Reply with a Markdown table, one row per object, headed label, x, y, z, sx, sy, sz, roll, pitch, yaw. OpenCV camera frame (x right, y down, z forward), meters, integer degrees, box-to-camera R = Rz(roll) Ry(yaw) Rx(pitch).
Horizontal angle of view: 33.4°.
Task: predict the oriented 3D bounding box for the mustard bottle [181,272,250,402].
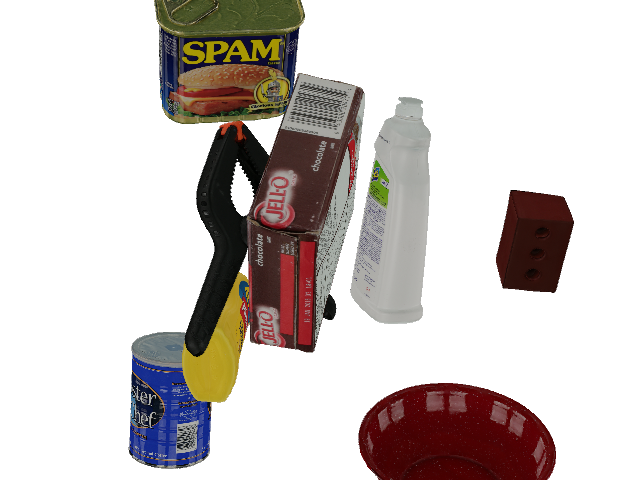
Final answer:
| label | x | y | z | sx | sy | sz | roll | pitch | yaw |
| --- | --- | --- | --- | --- | --- | --- | --- | --- | --- |
| mustard bottle | -0.107 | 0.088 | 1.176 | 0.058 | 0.096 | 0.191 | 1 | 27 | 4 |

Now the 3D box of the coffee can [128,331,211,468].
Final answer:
| label | x | y | z | sx | sy | sz | roll | pitch | yaw |
| --- | --- | --- | --- | --- | --- | --- | --- | --- | --- |
| coffee can | -0.185 | 0.196 | 1.325 | 0.103 | 0.140 | 0.103 | 4 | 15 | -1 |

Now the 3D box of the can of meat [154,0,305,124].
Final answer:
| label | x | y | z | sx | sy | sz | roll | pitch | yaw |
| --- | --- | --- | --- | --- | --- | --- | --- | --- | --- |
| can of meat | -0.066 | -0.132 | 0.762 | 0.102 | 0.057 | 0.084 | -4 | -42 | -11 |

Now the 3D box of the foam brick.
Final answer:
| label | x | y | z | sx | sy | sz | roll | pitch | yaw |
| --- | --- | --- | --- | --- | --- | --- | --- | --- | --- |
| foam brick | 0.197 | 0.001 | 0.988 | 0.053 | 0.078 | 0.051 | 5 | 30 | -2 |

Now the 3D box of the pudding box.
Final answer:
| label | x | y | z | sx | sy | sz | roll | pitch | yaw |
| --- | --- | --- | --- | --- | --- | --- | --- | --- | --- |
| pudding box | -0.007 | -0.014 | 0.540 | 0.039 | 0.113 | 0.090 | 12 | -43 | 7 |

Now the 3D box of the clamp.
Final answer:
| label | x | y | z | sx | sy | sz | roll | pitch | yaw |
| --- | --- | --- | --- | --- | --- | --- | --- | --- | --- |
| clamp | -0.058 | -0.005 | 0.992 | 0.164 | 0.210 | 0.036 | -4 | 0 | -38 |

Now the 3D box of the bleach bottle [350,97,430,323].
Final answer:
| label | x | y | z | sx | sy | sz | roll | pitch | yaw |
| --- | --- | --- | --- | --- | --- | --- | --- | --- | --- |
| bleach bottle | 0.090 | -0.037 | 1.231 | 0.068 | 0.251 | 0.103 | -2 | 22 | -24 |

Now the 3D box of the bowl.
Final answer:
| label | x | y | z | sx | sy | sz | roll | pitch | yaw |
| --- | --- | --- | --- | --- | --- | --- | --- | --- | --- |
| bowl | 0.111 | 0.187 | 0.889 | 0.162 | 0.055 | 0.162 | 0 | 29 | 0 |
